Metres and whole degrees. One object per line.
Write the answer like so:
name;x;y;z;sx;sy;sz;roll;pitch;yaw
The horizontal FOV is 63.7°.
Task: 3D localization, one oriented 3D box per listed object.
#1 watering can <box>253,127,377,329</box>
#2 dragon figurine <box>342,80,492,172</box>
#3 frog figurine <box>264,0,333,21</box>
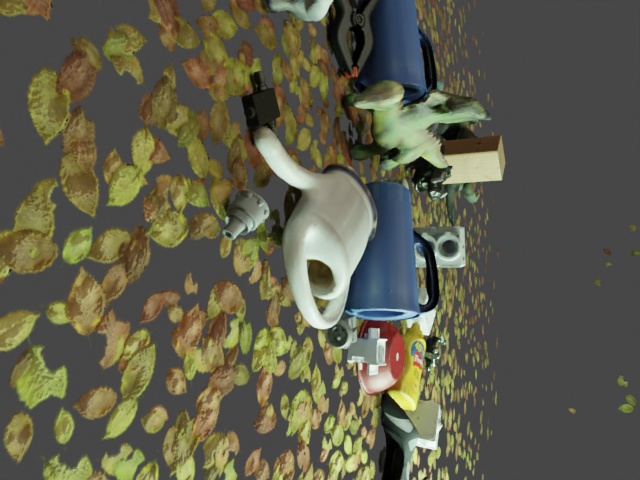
watering can;0.002;-0.037;0.737;0.229;0.104;0.340;-59;144;-48
dragon figurine;0.194;-0.202;0.941;0.409;0.242;0.123;9;84;-39
frog figurine;0.004;-0.381;0.724;0.121;0.159;0.139;35;58;-59
